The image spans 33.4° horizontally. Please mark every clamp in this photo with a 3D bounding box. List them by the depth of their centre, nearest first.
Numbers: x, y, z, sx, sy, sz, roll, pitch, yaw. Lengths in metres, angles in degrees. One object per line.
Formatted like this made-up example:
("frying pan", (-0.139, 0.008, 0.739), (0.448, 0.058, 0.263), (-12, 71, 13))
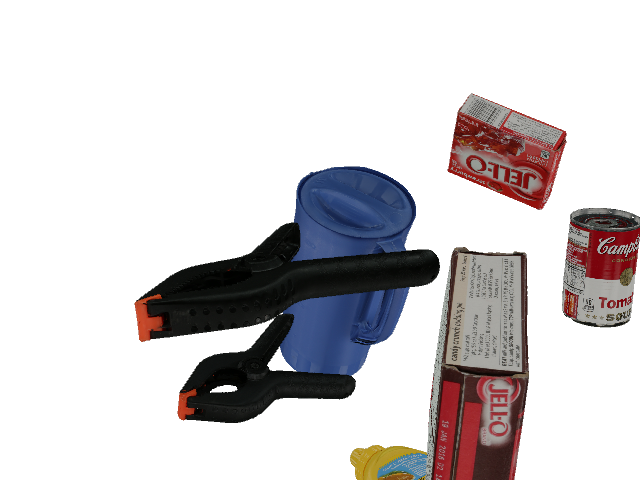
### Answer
("clamp", (-0.031, 0.029, 0.744), (0.165, 0.036, 0.209), (8, 19, 42))
("clamp", (-0.065, 0.125, 1.030), (0.171, 0.039, 0.120), (-9, 34, -27))

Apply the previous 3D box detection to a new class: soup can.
("soup can", (0.274, 0.026, 1.045), (0.068, 0.102, 0.068), (1, 18, 0))

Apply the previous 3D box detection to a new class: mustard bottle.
("mustard bottle", (0.095, 0.234, 0.973), (0.096, 0.058, 0.192), (-15, 24, -37))

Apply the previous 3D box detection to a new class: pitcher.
("pitcher", (0.027, 0.051, 1.223), (0.145, 0.243, 0.149), (14, 38, 4))

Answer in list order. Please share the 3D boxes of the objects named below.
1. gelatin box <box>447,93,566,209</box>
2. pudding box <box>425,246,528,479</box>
("gelatin box", (0.154, -0.072, 0.885), (0.089, 0.030, 0.073), (26, -34, 18))
("pudding box", (0.069, 0.066, 0.470), (0.039, 0.090, 0.113), (6, 26, 5))
